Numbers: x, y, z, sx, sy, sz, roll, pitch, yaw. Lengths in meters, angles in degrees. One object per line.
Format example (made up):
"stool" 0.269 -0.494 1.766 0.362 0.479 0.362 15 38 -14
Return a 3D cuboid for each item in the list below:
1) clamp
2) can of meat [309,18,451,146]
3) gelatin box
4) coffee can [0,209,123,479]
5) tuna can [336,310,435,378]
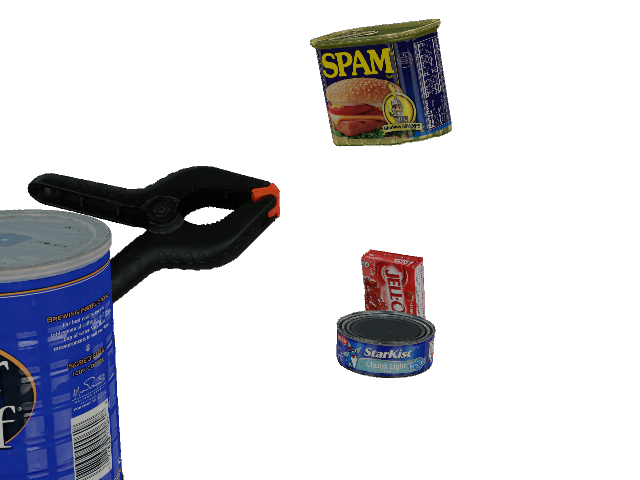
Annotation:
"clamp" -0.116 -0.017 0.728 0.171 0.120 0.039 -20 -25 -18
"can of meat" 0.047 -0.119 0.813 0.102 0.084 0.057 4 22 42
"gelatin box" 0.091 0.059 1.334 0.073 0.089 0.030 10 31 28
"coffee can" -0.154 0.064 0.541 0.103 0.140 0.103 0 17 0
"tuna can" 0.056 0.090 0.928 0.086 0.034 0.086 2 14 -1
